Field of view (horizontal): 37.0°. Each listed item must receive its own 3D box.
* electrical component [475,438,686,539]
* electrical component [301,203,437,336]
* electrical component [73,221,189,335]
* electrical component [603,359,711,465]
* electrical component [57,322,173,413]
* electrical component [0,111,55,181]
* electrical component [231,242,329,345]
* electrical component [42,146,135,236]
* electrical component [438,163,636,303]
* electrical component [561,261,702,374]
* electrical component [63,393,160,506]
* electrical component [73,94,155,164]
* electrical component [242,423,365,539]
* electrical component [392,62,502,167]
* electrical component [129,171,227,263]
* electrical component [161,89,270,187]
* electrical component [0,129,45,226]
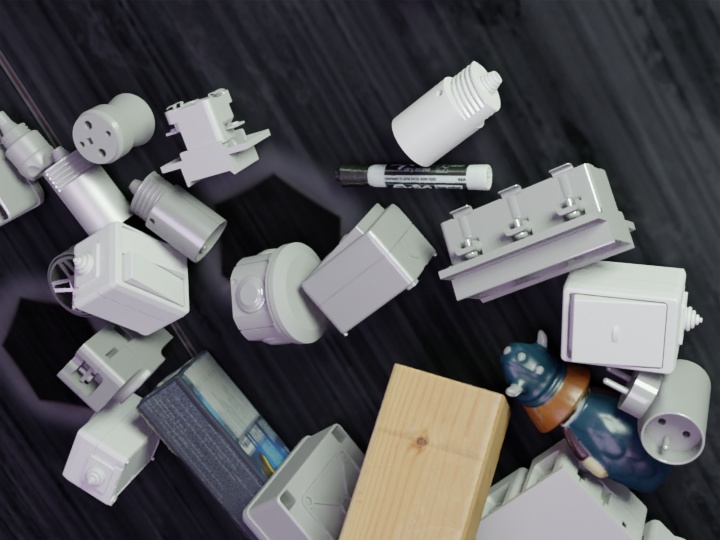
[{"bbox_3d":[0.194,0.233,0.867,0.186,0.060,0.105,46,122,-4],"label":"electrical component"},{"bbox_3d":[0.000,0.000,0.832,0.096,0.061,0.061,-37,97,31],"label":"electrical component"},{"bbox_3d":[-0.190,0.004,0.884,0.061,0.061,0.096,-27,145,30],"label":"electrical component"},{"bbox_3d":[0.214,0.094,0.783,0.079,0.077,0.043,28,121,7],"label":"electrical component"},{"bbox_3d":[-0.208,0.078,0.935,0.056,0.089,0.050,44,121,-3],"label":"electrical component"},{"bbox_3d":[-0.287,-0.107,0.911,0.035,0.035,0.061,-37,95,31],"label":"electrical component"},{"bbox_3d":[-0.062,0.021,0.857,0.051,0.080,0.080,-10,110,31],"label":"electrical component"},{"bbox_3d":[-0.230,-0.068,0.902,0.043,0.043,0.081,-31,100,30],"label":"electrical component"},{"bbox_3d":[0.123,-0.026,0.766,0.121,0.079,0.063,-22,75,29],"label":"electrical component"},{"bbox_3d":[0.195,0.035,0.772,0.096,0.061,0.061,6,116,19],"label":"electrical component"},{"bbox_3d":[-0.227,0.161,0.979,0.061,0.096,0.061,30,121,7],"label":"electrical component"},{"bbox_3d":[-0.197,-0.113,0.861,0.045,0.055,0.045,9,117,18],"label":"electrical component"},{"bbox_3d":[-0.027,0.206,0.910,0.056,0.108,0.108,-33,99,40],"label":"electrical component"},{"bbox_3d":[0.067,-0.113,0.763,0.081,0.043,0.043,-35,98,31],"label":"electrical component"},{"bbox_3d":[-0.155,-0.047,0.882,0.081,0.043,0.043,36,122,3],"label":"electrical component"},{"bbox_3d":[-0.118,-0.105,0.841,0.081,0.042,0.063,-12,107,26],"label":"electrical component"},{"bbox_3d":[-0.350,-0.080,0.936,0.109,0.056,0.108,-22,104,29],"label":"electrical component"}]
